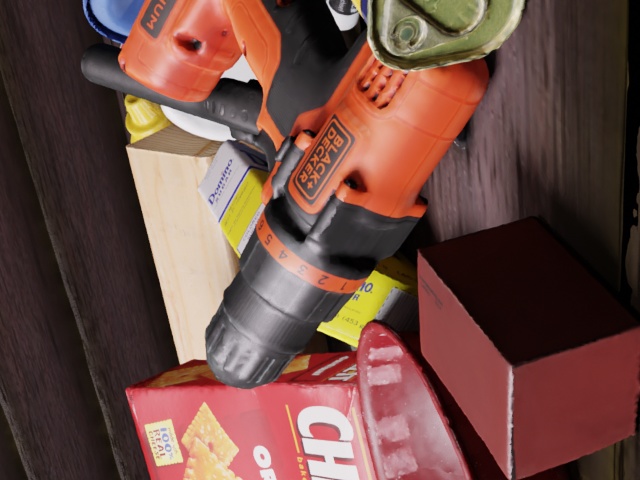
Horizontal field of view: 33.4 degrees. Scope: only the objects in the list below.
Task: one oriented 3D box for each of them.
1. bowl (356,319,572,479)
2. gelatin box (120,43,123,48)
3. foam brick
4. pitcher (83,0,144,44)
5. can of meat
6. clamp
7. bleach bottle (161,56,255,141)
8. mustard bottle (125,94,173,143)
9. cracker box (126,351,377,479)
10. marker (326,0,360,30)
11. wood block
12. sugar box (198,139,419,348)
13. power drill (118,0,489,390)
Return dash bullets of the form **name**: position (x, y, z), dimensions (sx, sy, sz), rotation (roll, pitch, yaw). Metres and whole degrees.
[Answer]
- **bowl**: position (0.069, 0.107, 0.479), dimensions (0.162, 0.055, 0.162), rotation (165, 90, -78)
- **gelatin box**: position (-0.124, -0.163, 0.786), dimensions (0.073, 0.030, 0.089), rotation (145, 143, -65)
- **foam brick**: position (0.073, 0.036, 0.384), dimensions (0.078, 0.051, 0.053), rotation (-122, 21, -53)
- **pitcher**: position (-0.095, -0.250, 0.622), dimensions (0.149, 0.144, 0.243), rotation (-30, 69, 42)
- **can of meat**: position (0.030, -0.124, 0.370), dimensions (0.084, 0.057, 0.102), rotation (-115, 16, -46)
- **clamp**: position (-0.027, -0.070, 0.623), dimensions (0.210, 0.164, 0.036), rotation (22, 95, 51)
- **bleach bottle**: position (-0.095, -0.146, 0.841), dimensions (0.102, 0.068, 0.251), rotation (-68, 18, 7)
- **mustard bottle**: position (-0.108, -0.062, 0.898), dimensions (0.191, 0.058, 0.096), rotation (54, -150, -52)
- **cracker box**: position (-0.015, 0.156, 0.653), dimensions (0.214, 0.071, 0.164), rotation (-9, 98, 46)
- **marker**: position (0.018, -0.135, 0.496), dimensions (0.121, 0.020, 0.020), rotation (112, 141, -71)
- **wood block**: position (-0.067, 0.012, 0.830), dimensions (0.090, 0.090, 0.206), rotation (11, 121, 39)
- **sugar box**: position (-0.004, 0.000, 0.592), dimensions (0.048, 0.093, 0.176), rotation (-59, 27, 13)
- **power drill**: position (-0.026, -0.051, 0.484), dimensions (0.185, 0.057, 0.188), rotation (-55, 50, 23)
